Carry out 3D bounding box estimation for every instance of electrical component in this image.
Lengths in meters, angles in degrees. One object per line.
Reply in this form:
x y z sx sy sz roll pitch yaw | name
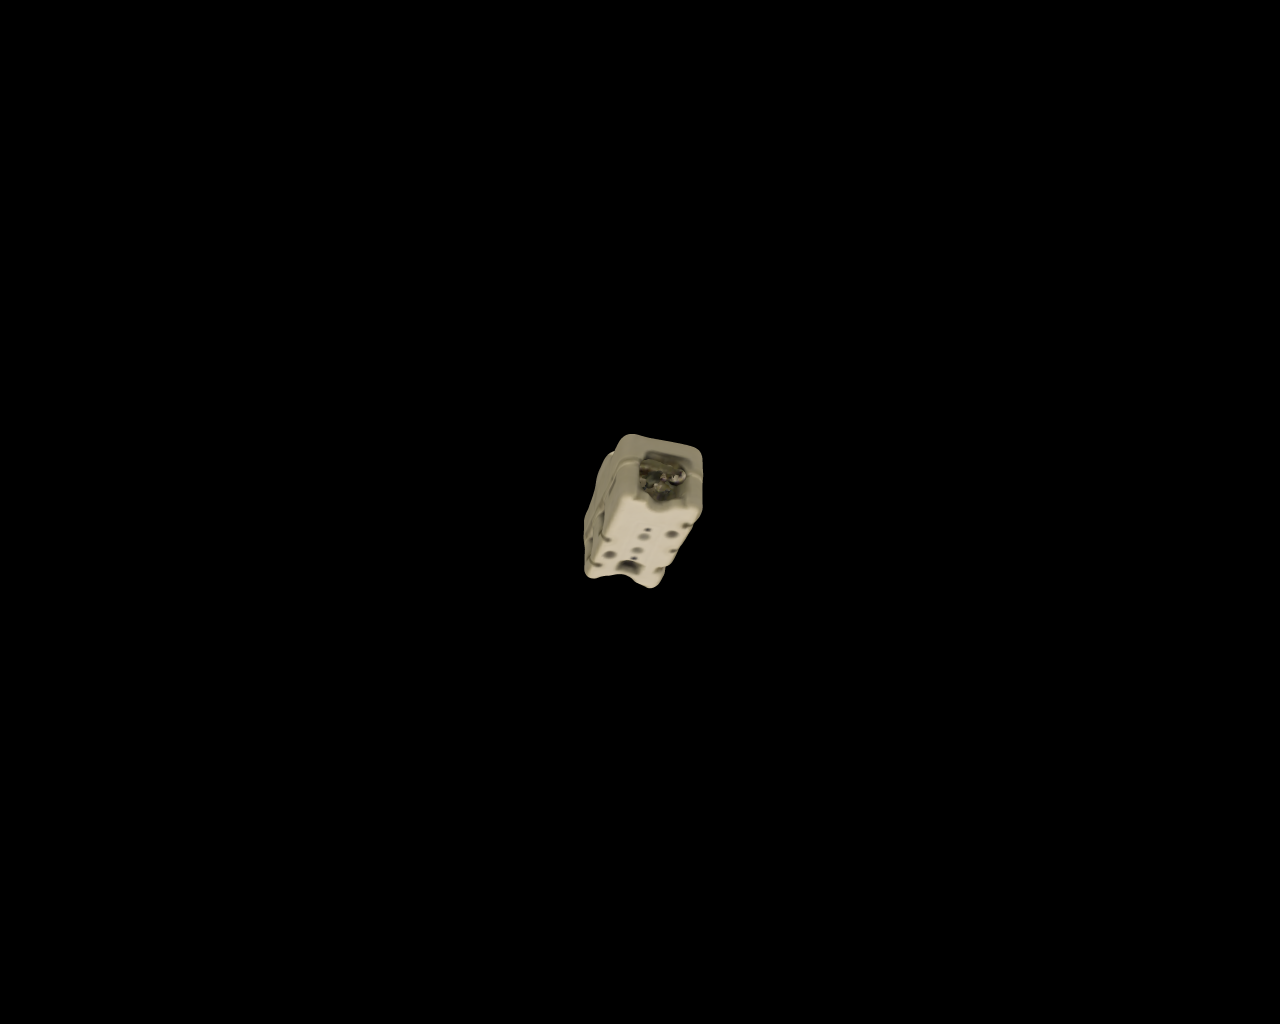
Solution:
0.001 -0.003 0.650 0.050 0.056 0.089 11 -39 -14 | electrical component
